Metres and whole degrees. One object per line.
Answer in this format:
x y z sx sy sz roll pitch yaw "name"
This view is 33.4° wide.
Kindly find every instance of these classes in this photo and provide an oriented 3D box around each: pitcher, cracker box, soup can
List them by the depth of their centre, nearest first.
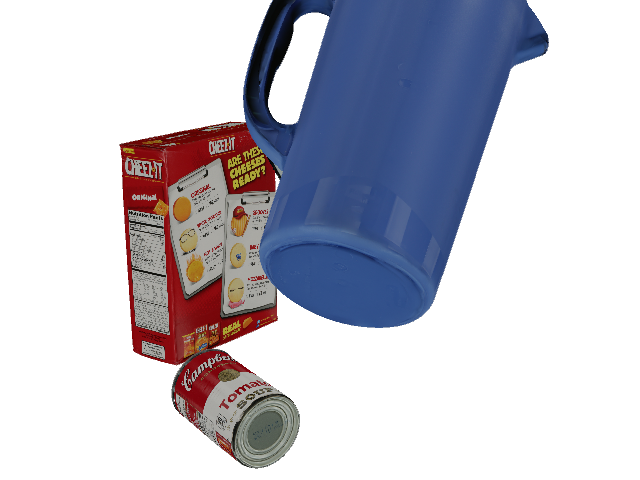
0.035 -0.074 0.682 0.149 0.242 0.144 -15 -44 45 "pitcher"
-0.073 0.143 0.911 0.068 0.068 0.102 0 17 -38 "soup can"
-0.118 -0.003 1.073 0.072 0.214 0.163 9 18 35 "cracker box"

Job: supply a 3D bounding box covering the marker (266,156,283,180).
-0.022 -0.048 0.881 0.020 0.020 0.121 0 38 -25 "marker"
